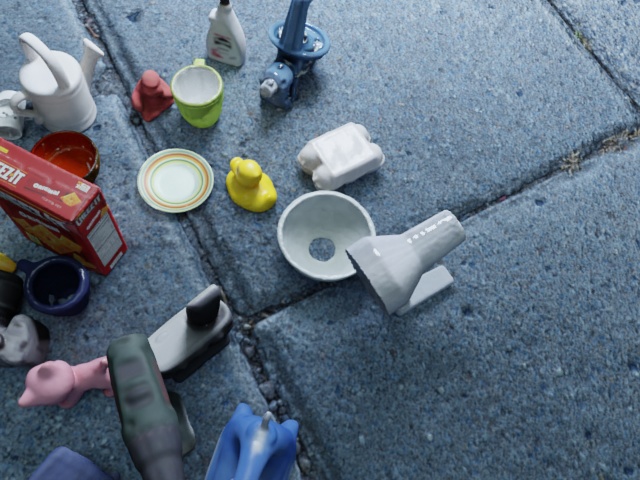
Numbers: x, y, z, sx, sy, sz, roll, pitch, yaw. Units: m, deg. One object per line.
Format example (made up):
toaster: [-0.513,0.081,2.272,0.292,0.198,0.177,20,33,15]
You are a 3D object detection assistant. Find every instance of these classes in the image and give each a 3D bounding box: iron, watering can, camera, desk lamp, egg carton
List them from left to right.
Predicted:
camera: [-0.483,0.114,0.855,0.143,0.101,0.137,9,65,-3]
watering can: [-0.453,-0.281,0.983,0.101,0.194,0.173,23,65,3]
iron: [-0.109,0.355,0.776,0.118,0.141,0.258,18,65,1]
egg carton: [0.039,-0.152,1.061,0.150,0.069,0.107,-29,73,-18]
desk lamp: [0.135,0.040,0.909,0.203,0.213,0.118,-28,72,-18]

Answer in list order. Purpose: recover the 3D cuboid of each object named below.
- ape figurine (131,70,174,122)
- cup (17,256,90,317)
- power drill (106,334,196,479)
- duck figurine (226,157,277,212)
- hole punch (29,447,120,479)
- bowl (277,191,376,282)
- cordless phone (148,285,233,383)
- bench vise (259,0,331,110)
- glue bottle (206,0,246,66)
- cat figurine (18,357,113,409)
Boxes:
ape figurine: [-0.310,-0.275,1.056,0.078,0.092,0.076,-1,66,-8]
cup: [-0.406,0.076,0.885,0.117,0.095,0.092,28,66,5]
power drill: [-0.221,0.247,0.772,0.076,0.208,0.229,-21,70,-16]
duck figurine: [-0.120,-0.104,1.009,0.104,0.086,0.078,42,68,11]
hole punch: [-0.341,0.347,0.776,0.101,0.091,0.109,31,66,7]
bowl: [0.009,0.004,0.985,0.167,0.075,0.167,3,66,-6]
cordless phone: [-0.199,0.128,0.840,0.094,0.185,0.148,42,68,12]
bench vise: [-0.041,-0.358,1.059,0.121,0.220,0.207,9,65,-3]
glue bottle: [-0.180,-0.406,1.088,0.078,0.173,0.037,14,65,-1]
cat figurine: [-0.361,0.199,0.824,0.128,0.118,0.067,-17,69,-14]
